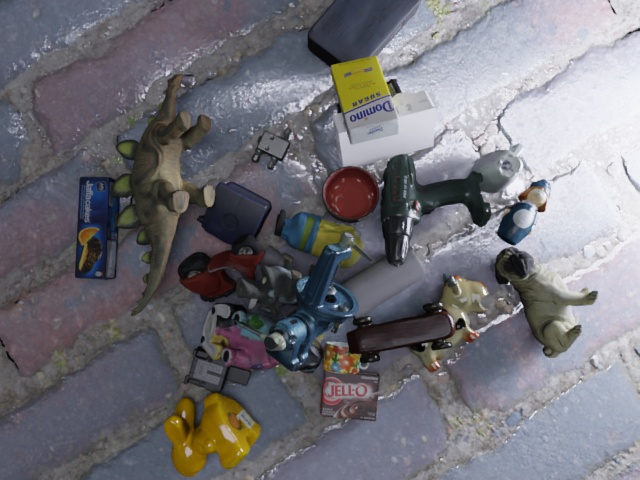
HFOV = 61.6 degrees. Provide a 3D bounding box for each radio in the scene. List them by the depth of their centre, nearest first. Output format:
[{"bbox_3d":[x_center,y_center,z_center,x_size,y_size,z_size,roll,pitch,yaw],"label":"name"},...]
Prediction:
[{"bbox_3d":[0.092,-0.445,1.083,0.131,0.073,0.229,41,90,0],"label":"radio"}]

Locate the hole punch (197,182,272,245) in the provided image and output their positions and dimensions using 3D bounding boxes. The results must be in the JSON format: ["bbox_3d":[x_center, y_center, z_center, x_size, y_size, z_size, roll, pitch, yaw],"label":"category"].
[{"bbox_3d":[-0.166,-0.048,1.059,0.142,0.092,0.115,27,92,-3],"label":"hole punch"}]

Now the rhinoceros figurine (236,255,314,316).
[{"bbox_3d":[-0.070,0.092,1.028,0.190,0.073,0.112,12,118,-38],"label":"rhinoceros figurine"}]

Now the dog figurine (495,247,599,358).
[{"bbox_3d":[0.418,0.121,1.062,0.191,0.121,0.172,24,85,14],"label":"dog figurine"}]

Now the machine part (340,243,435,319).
[{"bbox_3d":[0.121,0.082,1.060,0.243,0.079,0.079,-31,89,-3],"label":"machine part"}]

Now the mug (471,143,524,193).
[{"bbox_3d":[0.362,-0.145,1.056,0.109,0.107,0.081,-42,90,0],"label":"mug"}]

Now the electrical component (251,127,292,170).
[{"bbox_3d":[-0.097,-0.193,1.095,0.063,0.021,0.094,27,88,1],"label":"electrical component"}]

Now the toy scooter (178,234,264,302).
[{"bbox_3d":[-0.180,0.074,1.057,0.184,0.075,0.135,-21,117,13],"label":"toy scooter"}]

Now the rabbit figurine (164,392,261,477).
[{"bbox_3d":[-0.227,0.383,1.030,0.162,0.122,0.173,44,107,-6],"label":"rabbit figurine"}]

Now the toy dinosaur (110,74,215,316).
[{"bbox_3d":[-0.303,-0.089,1.022,0.199,0.105,0.471,-1,82,33],"label":"toy dinosaur"}]

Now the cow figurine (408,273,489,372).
[{"bbox_3d":[0.249,0.152,1.058,0.195,0.085,0.127,-41,90,3],"label":"cow figurine"}]

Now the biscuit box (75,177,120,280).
[{"bbox_3d":[-0.441,-0.023,1.067,0.063,0.059,0.202,2,88,0],"label":"biscuit box"}]

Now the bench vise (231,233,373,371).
[{"bbox_3d":[-0.007,0.097,0.918,0.129,0.223,0.240,38,117,33],"label":"bench vise"}]

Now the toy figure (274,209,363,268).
[{"bbox_3d":[-0.003,-0.003,1.062,0.180,0.082,0.089,14,99,-4],"label":"toy figure"}]

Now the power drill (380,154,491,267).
[{"bbox_3d":[0.218,-0.058,1.045,0.207,0.086,0.232,-5,66,0],"label":"power drill"}]

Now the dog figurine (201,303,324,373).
[{"bbox_3d":[-0.099,0.198,1.047,0.219,0.192,0.108,19,84,-34],"label":"dog figurine"}]

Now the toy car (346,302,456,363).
[{"bbox_3d":[0.152,0.175,1.009,0.202,0.053,0.089,-14,79,11],"label":"toy car"}]

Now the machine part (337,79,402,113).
[{"bbox_3d":[0.101,-0.275,1.082,0.139,0.039,0.084,-24,55,5],"label":"machine part"}]

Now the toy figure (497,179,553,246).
[{"bbox_3d":[0.418,-0.060,1.079,0.064,0.058,0.154,38,86,-21],"label":"toy figure"}]

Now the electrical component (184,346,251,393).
[{"bbox_3d":[-0.201,0.263,1.065,0.119,0.048,0.074,20,89,2],"label":"electrical component"}]
